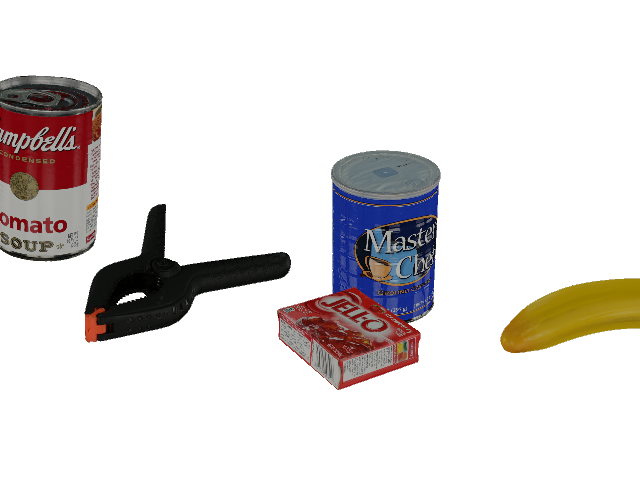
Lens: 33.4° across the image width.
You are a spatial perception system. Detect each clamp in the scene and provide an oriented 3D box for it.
[{"bbox_3d":[-0.152,0.030,0.995,0.165,0.036,0.209,25,36,30],"label":"clamp"}]

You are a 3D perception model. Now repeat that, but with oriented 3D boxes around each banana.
[{"bbox_3d":[0.225,0.056,0.777,0.197,0.037,0.069,2,35,-3],"label":"banana"}]

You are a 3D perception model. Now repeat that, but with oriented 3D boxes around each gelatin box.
[{"bbox_3d":[0.020,0.071,0.805,0.073,0.030,0.089,-15,29,-29],"label":"gelatin box"}]

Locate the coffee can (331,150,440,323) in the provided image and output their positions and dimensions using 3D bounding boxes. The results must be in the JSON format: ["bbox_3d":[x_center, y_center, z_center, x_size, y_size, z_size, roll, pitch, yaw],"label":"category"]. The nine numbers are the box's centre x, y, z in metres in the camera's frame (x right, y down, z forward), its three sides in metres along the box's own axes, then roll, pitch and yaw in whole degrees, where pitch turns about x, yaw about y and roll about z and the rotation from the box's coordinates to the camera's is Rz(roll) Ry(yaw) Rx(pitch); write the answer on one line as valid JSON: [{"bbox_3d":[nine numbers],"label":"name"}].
[{"bbox_3d":[0.062,-0.003,1.031,0.103,0.140,0.103,0,27,0],"label":"coffee can"}]

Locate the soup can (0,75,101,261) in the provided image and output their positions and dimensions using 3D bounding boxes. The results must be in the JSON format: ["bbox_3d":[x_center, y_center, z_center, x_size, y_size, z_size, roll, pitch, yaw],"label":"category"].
[{"bbox_3d":[-0.176,-0.046,0.680,0.068,0.102,0.068,6,25,-3],"label":"soup can"}]
